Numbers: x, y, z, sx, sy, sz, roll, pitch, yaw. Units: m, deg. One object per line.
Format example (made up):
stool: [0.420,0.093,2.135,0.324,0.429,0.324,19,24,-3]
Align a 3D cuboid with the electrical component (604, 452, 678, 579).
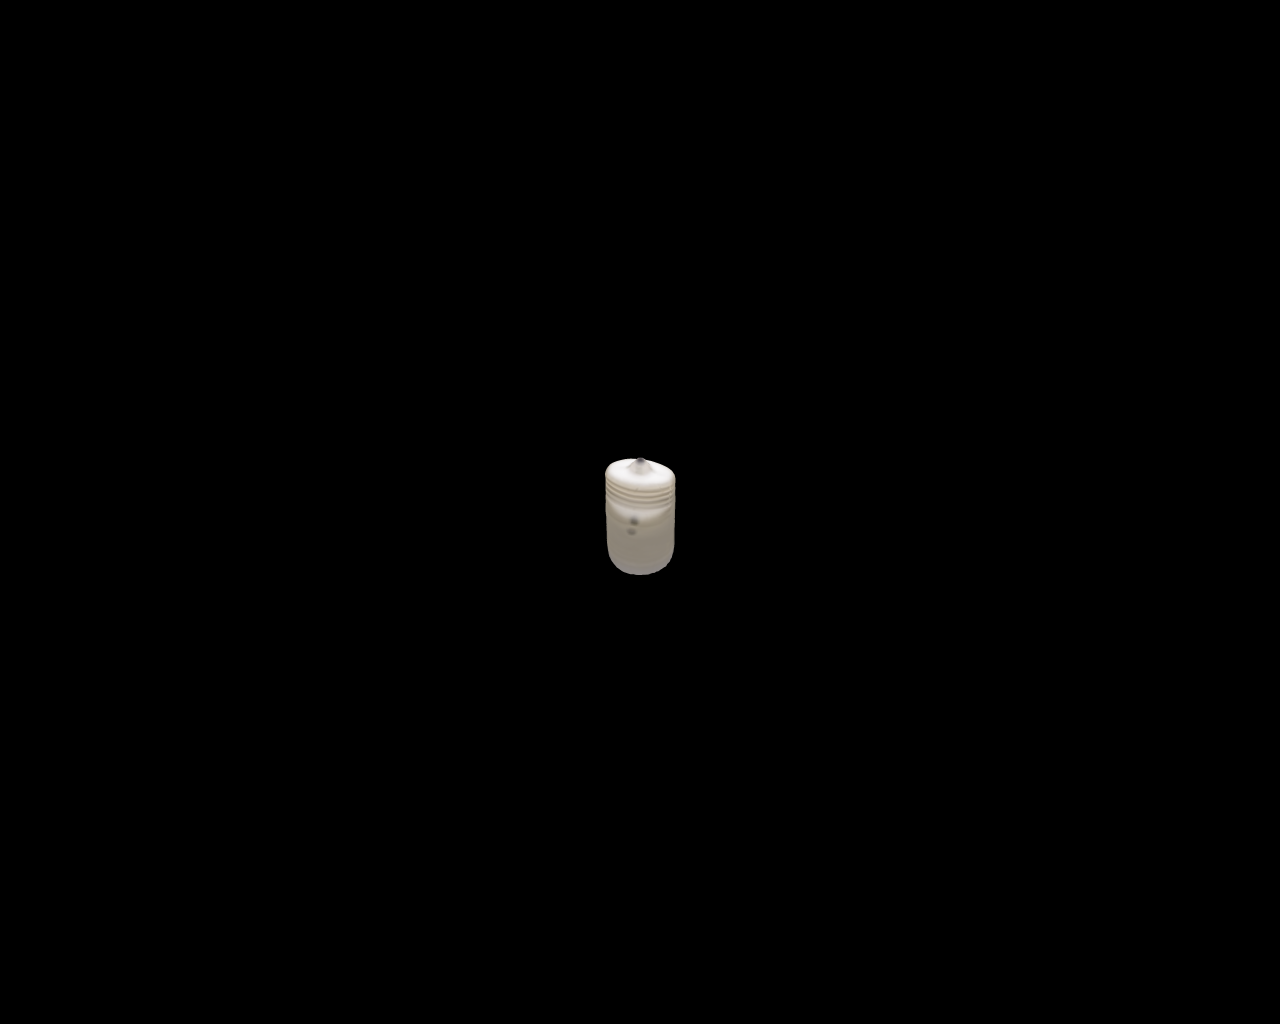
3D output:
electrical component: [0.001,-0.003,0.650,0.043,0.080,0.043,0,43,0]
